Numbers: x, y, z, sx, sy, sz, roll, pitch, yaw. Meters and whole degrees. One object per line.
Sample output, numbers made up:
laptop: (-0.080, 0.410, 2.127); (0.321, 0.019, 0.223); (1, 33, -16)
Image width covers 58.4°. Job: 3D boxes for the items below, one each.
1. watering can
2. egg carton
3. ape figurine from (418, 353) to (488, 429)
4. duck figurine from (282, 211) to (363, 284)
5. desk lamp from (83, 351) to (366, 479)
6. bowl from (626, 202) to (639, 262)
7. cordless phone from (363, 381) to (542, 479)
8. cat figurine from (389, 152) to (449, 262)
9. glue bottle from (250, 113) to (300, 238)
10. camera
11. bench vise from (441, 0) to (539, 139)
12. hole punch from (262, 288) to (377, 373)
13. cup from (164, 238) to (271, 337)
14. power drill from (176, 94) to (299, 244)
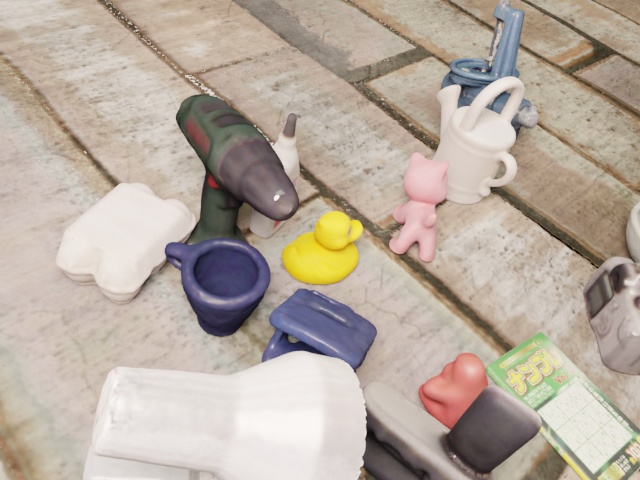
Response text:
watering can: (0.230, -0.159, 0.846); (0.172, 0.194, 0.101); (37, 49, 19)
egg carton: (-0.219, -0.001, 0.656); (0.107, 0.069, 0.150); (25, 46, 7)
ape figurine: (0.148, 0.152, 0.602); (0.078, 0.092, 0.076); (4, 47, -12)
duck figurine: (0.006, 0.003, 0.706); (0.105, 0.086, 0.077); (-11, 52, -24)
desk lamp: (-0.086, 0.167, 0.436); (0.203, 0.213, 0.118); (3, 47, -13)
bowl: (0.522, 0.019, 0.847); (0.167, 0.075, 0.167); (8, 46, -8)
cordless phone: (0.109, 0.161, 0.518); (0.147, 0.185, 0.094); (32, 48, 15)
cat figurine: (0.142, -0.055, 0.776); (0.067, 0.118, 0.128); (12, 46, -5)
glue bottle: (-0.049, -0.083, 0.710); (0.037, 0.173, 0.078); (25, 46, 8)
camera: (0.431, 0.094, 0.733); (0.137, 0.101, 0.143); (14, 46, -3)
bench vise: (0.313, -0.286, 0.971); (0.122, 0.220, 0.207); (-29, 61, -35)
hole punch: (0.001, 0.098, 0.611); (0.108, 0.091, 0.101); (27, 46, 10)
cup: (-0.116, 0.055, 0.616); (0.117, 0.095, 0.092); (24, 46, 7)
power drill: (-0.098, -0.045, 0.635); (0.076, 0.208, 0.229); (-16, 54, -28)
